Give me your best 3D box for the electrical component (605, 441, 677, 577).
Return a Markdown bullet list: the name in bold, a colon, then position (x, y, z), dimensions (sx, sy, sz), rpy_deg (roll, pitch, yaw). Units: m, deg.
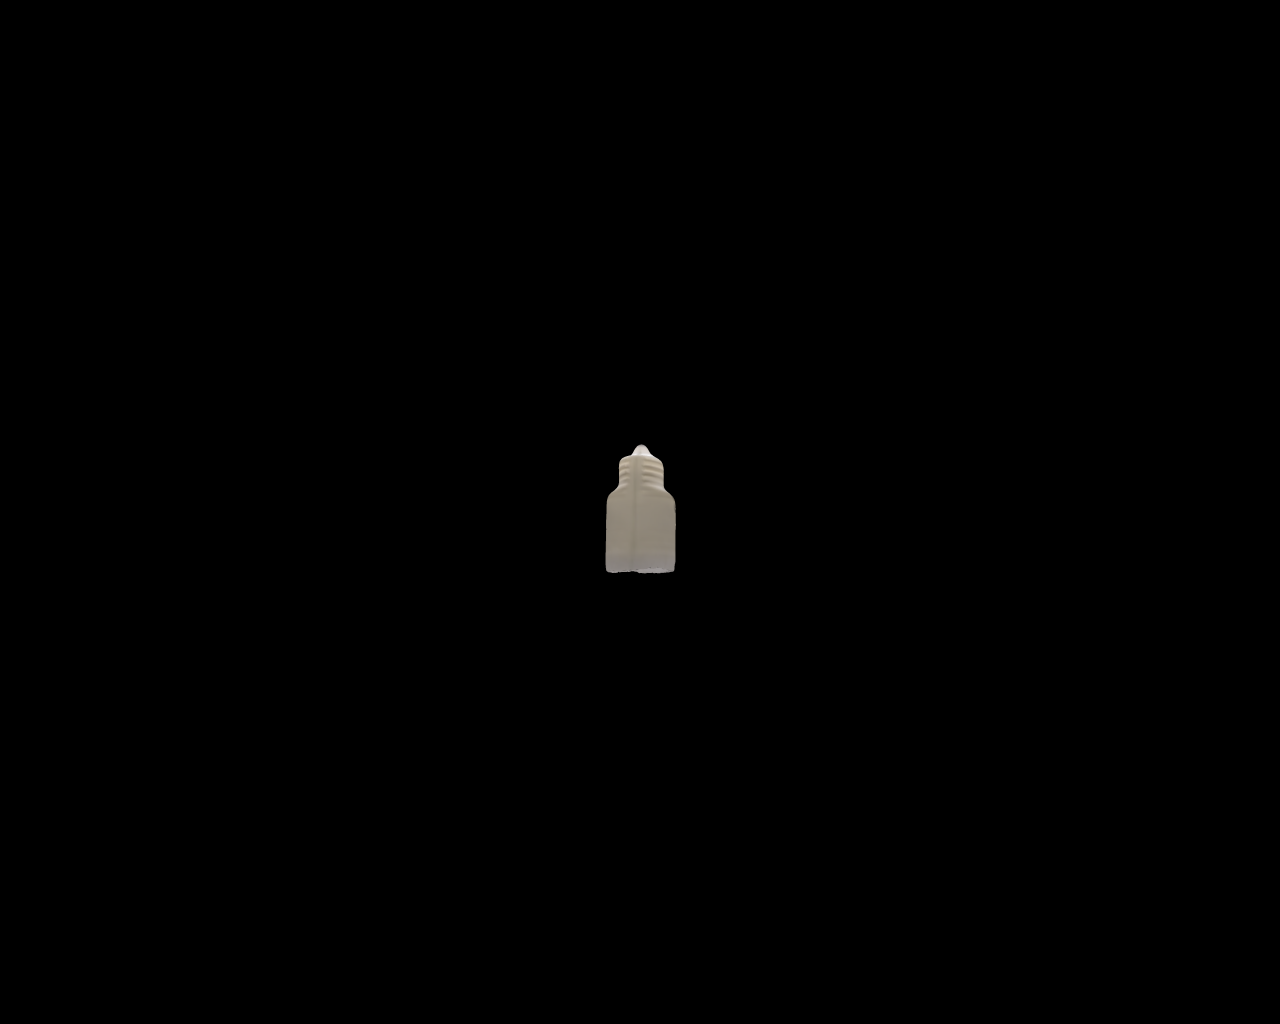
- **electrical component**: position (0.001, -0.003, 0.650), dimensions (0.043, 0.081, 0.043), rpy_deg (0, -7, 0)
